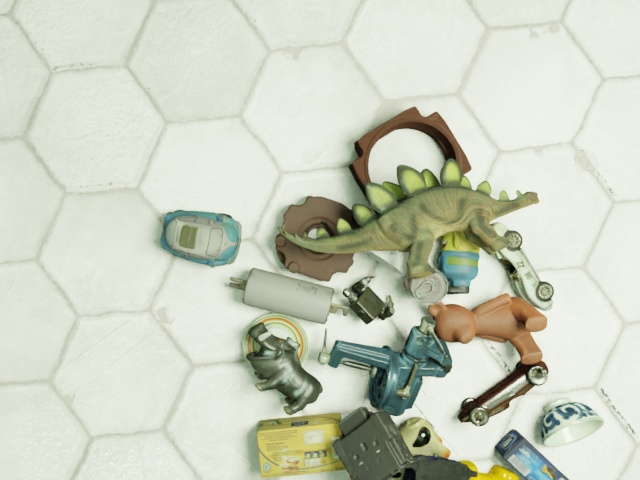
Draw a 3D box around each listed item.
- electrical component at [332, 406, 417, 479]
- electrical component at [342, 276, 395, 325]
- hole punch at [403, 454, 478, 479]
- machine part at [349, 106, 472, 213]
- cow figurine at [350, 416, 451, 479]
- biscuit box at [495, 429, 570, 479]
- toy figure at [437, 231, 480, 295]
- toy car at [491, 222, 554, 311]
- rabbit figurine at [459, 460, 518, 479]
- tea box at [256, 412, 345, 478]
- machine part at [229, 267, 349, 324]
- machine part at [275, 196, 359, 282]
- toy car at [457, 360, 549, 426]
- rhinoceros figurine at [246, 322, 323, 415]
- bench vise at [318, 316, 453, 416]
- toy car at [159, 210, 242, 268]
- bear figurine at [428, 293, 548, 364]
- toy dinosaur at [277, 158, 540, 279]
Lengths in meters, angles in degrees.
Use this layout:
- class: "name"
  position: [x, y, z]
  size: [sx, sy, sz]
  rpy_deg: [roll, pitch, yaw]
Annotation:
- class: "electrical component"
  position: [0.092, 0.378, 0.985]
  size: [0.115, 0.058, 0.134]
  rpy_deg: [-42, 60, 12]
- class: "electrical component"
  position: [0.100, 0.119, 1.066]
  size: [0.102, 0.078, 0.045]
  rpy_deg: [50, 127, 4]
- class: "hole punch"
  position: [0.213, 0.464, 1.005]
  size: [0.142, 0.092, 0.116]
  rpy_deg: [12, 71, -6]
- class: "machine part"
  position: [0.175, -0.141, 1.051]
  size: [0.201, 0.087, 0.201]
  rpy_deg: [-31, 92, 0]
- class: "cow figurine"
  position: [0.142, 0.422, 1.062]
  size: [0.195, 0.085, 0.127]
  rpy_deg: [-37, 97, 3]
- class: "biscuit box"
  position: [0.447, 0.470, 1.072]
  size: [0.202, 0.063, 0.059]
  rpy_deg: [44, 92, 0]
- class: "toy figure"
  position: [0.278, 0.018, 1.057]
  size: [0.089, 0.082, 0.180]
  rpy_deg: [3, 84, -19]
- class: "toy car"
  position: [0.391, 0.054, 1.059]
  size: [0.056, 0.073, 0.201]
  rpy_deg: [-32, 91, -3]
- class: "rabbit figurine"
  position: [0.317, 0.520, 1.020]
  size: [0.122, 0.173, 0.162]
  rpy_deg: [18, 87, -4]
- class: "tea box"
  position: [-0.036, 0.407, 1.069]
  size: [0.170, 0.068, 0.098]
  rpy_deg: [-4, 90, 1]
- class: "machine part"
  position: [-0.062, 0.110, 1.059]
  size: [0.243, 0.079, 0.079]
  rpy_deg: [15, 91, 1]
- class: "machine part"
  position: [-0.002, -0.003, 1.069]
  size: [0.179, 0.056, 0.179]
  rpy_deg: [0, 91, -1]
- class: "toy car"
  position: [0.361, 0.302, 1.055]
  size: [0.202, 0.089, 0.053]
  rpy_deg: [-36, 87, -1]
- class: "rhinoceros figurine"
  position: [-0.075, 0.246, 1.043]
  size: [0.112, 0.073, 0.190]
  rpy_deg: [-41, 92, 3]
- class: "bench vise"
  position: [0.120, 0.231, 1.021]
  size: [0.241, 0.129, 0.223]
  rpy_deg: [14, 125, -6]
- class: "toy car"
  position: [-0.238, -0.008, 1.047]
  size: [0.162, 0.103, 0.109]
  rpy_deg: [13, 90, -2]
- class: "bear figurine"
  position: [0.314, 0.168, 1.036]
  size: [0.196, 0.132, 0.120]
  rpy_deg: [-6, 118, -6]
- class: "toy dinosaur"
  position: [0.168, -0.030, 0.959]
  size: [0.472, 0.105, 0.198]
  rpy_deg: [-17, 78, -5]
